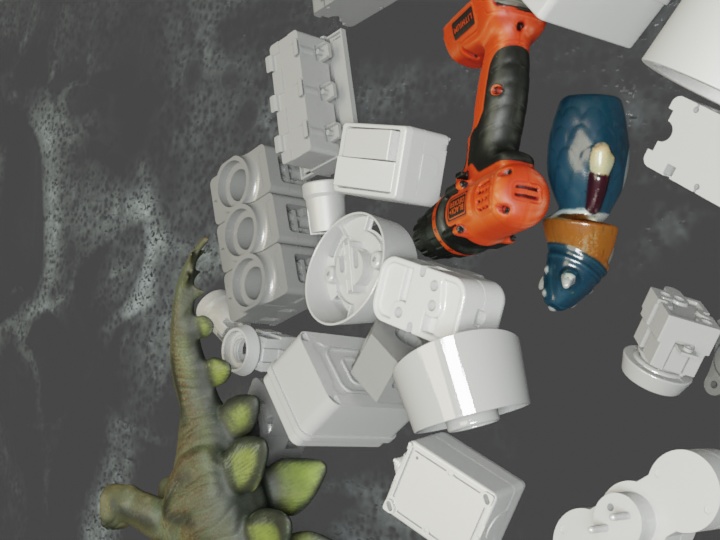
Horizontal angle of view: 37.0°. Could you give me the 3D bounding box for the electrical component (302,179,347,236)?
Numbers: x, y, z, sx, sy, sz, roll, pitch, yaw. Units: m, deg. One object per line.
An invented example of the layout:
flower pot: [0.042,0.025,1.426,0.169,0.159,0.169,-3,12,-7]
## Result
electrical component: [-0.031,-0.057,0.983,0.040,0.040,0.046,-11,82,46]

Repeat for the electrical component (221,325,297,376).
electrical component: [-0.098,0.077,1.025,0.066,0.055,0.048,12,94,47]

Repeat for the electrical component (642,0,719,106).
electrical component: [0.236,-0.132,0.658,0.108,0.108,0.060,38,106,43]

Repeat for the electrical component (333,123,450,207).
electrical component: [0.019,-0.091,0.917,0.096,0.061,0.061,12,94,47]

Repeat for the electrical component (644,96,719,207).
electrical component: [0.238,-0.067,0.681,0.089,0.056,0.050,40,114,42]

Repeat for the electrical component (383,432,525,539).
electrical component: [0.068,0.167,0.818,0.096,0.061,0.061,29,107,30]

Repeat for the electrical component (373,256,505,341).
electrical component: [0.065,0.025,0.853,0.095,0.059,0.053,20,100,47]

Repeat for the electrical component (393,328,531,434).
electrical component: [0.077,0.086,0.805,0.099,0.099,0.064,-26,72,42]

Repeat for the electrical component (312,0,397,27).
electrical component: [0.001,-0.267,0.967,0.089,0.050,0.055,-20,71,44]

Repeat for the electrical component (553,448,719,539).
electrical component: [0.178,0.163,0.702,0.138,0.074,0.052,-43,56,35]

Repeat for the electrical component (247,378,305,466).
electrical component: [-0.085,0.150,1.002,0.050,0.056,0.089,36,111,44]

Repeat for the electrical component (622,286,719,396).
electrical component: [0.203,0.049,0.707,0.066,0.048,0.055,-94,21,-67]

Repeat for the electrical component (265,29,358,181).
electrical component: [-0.044,-0.154,0.991,0.079,0.063,0.121,-22,69,43]

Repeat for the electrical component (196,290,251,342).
electrical component: [-0.137,0.049,1.084,0.046,0.040,0.040,44,117,34]

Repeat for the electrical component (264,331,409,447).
electrical component: [-0.015,0.101,0.890,0.057,0.113,0.078,-48,53,28]

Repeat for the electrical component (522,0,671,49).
electrical component: [0.148,-0.217,0.760,0.056,0.109,0.108,-55,50,31]

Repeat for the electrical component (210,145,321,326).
electrical component: [-0.091,-0.032,1.027,0.089,0.062,0.150,-28,65,42]

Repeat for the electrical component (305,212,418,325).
electrical component: [0.000,0.000,0.923,0.099,0.064,0.099,-8,79,46]
